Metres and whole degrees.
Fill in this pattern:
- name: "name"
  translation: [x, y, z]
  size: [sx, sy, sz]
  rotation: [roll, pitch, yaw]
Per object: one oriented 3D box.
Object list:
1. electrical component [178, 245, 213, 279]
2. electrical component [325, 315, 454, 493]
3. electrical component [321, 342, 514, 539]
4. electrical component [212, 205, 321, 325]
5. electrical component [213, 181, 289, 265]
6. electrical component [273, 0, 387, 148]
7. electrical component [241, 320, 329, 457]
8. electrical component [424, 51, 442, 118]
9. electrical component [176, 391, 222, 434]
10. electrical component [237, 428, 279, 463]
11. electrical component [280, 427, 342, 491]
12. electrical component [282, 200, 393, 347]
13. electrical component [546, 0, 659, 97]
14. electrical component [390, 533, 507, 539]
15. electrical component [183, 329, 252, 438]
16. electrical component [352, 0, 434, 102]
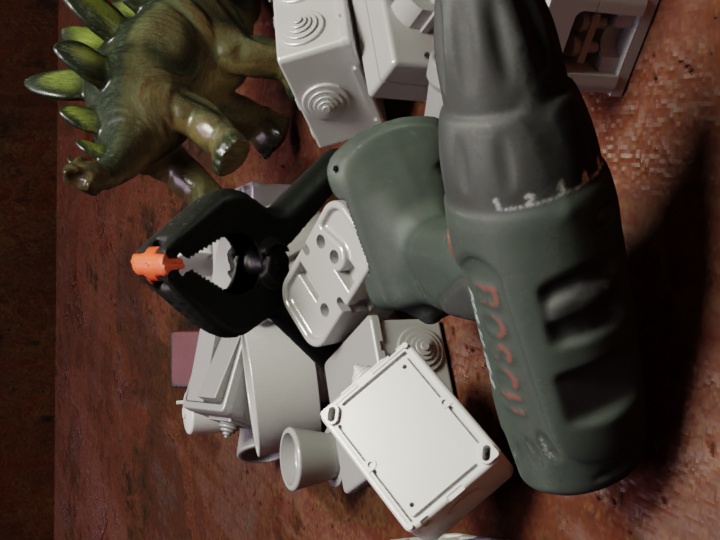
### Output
- name: "electrical component"
  translation: [-0.143, 0.012, 1.008]
  size: [0.138, 0.052, 0.073]
  rotation: [70, -171, -65]
- name: "electrical component"
  translation: [0.020, 0.083, 0.664]
  size: [0.099, 0.048, 0.099]
  rotation: [129, 136, -58]
- name: "electrical component"
  translation: [0.028, 0.088, 0.575]
  size: [0.096, 0.062, 0.061]
  rotation: [50, 179, 26]
- name: "electrical component"
  translation: [-0.057, -0.009, 0.812]
  size: [0.061, 0.096, 0.061]
  rotation: [36, 133, 23]
- name: "electrical component"
  translation: [-0.085, -0.014, 0.915]
  size: [0.109, 0.056, 0.108]
  rotation: [170, 99, -68]
- name: "electrical component"
  translation: [-0.020, -0.139, 0.694]
  size: [0.099, 0.048, 0.099]
  rotation: [63, -164, -51]
- name: "electrical component"
  translation: [-0.055, 0.085, 0.825]
  size: [0.108, 0.060, 0.108]
  rotation: [173, 90, -81]
- name: "electrical component"
  translation: [0.054, -0.094, 0.591]
  size: [0.040, 0.040, 0.046]
  rotation: [-118, 29, -49]
- name: "electrical component"
  translation: [-0.128, 0.130, 0.992]
  size: [0.040, 0.078, 0.040]
  rotation: [179, 90, -68]
- name: "electrical component"
  translation: [-0.088, 0.131, 0.945]
  size: [0.044, 0.044, 0.065]
  rotation: [123, 146, -54]
- name: "electrical component"
  translation: [-0.025, 0.133, 0.767]
  size: [0.045, 0.055, 0.045]
  rotation: [180, 90, -68]
- name: "electrical component"
  translation: [0.000, 0.000, 0.679]
  size: [0.053, 0.059, 0.095]
  rotation: [56, 135, 27]
- name: "electrical component"
  translation: [0.092, -0.163, 0.465]
  size: [0.089, 0.062, 0.150]
  rotation: [-117, 34, -48]
- name: "electrical component"
  translation: [0.054, 0.185, 0.583]
  size: [0.083, 0.047, 0.075]
  rotation: [156, 112, -66]
- name: "electrical component"
  translation: [-0.107, 0.092, 0.905]
  size: [0.062, 0.061, 0.096]
  rotation: [-2, 67, 47]
- name: "electrical component"
  translation: [0.034, -0.154, 0.628]
  size: [0.075, 0.047, 0.083]
  rotation: [135, 131, -57]
